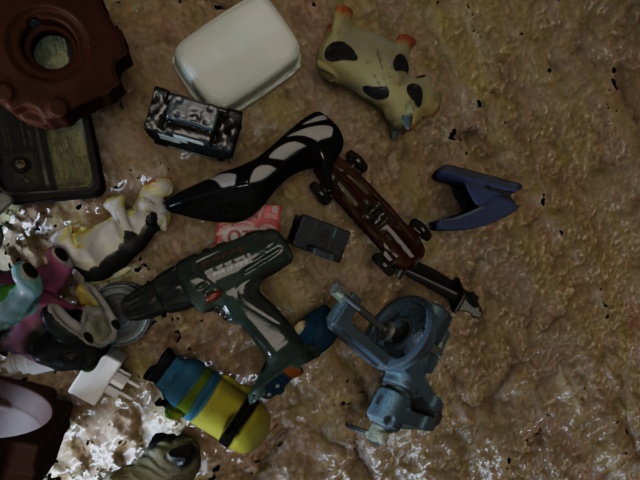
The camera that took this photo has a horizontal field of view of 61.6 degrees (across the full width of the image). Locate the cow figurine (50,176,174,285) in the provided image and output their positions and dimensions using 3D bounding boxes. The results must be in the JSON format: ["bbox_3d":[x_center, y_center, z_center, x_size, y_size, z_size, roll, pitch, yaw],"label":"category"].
[{"bbox_3d":[-0.255,-0.013,0.713,0.167,0.068,0.098,-31,102,-5],"label":"cow figurine"}]

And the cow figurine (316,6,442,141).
[{"bbox_3d":[0.086,-0.227,0.762,0.195,0.085,0.127,22,81,-12],"label":"cow figurine"}]

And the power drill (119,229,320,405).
[{"bbox_3d":[-0.115,0.106,0.701,0.232,0.086,0.207,-33,77,-9],"label":"power drill"}]

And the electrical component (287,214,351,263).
[{"bbox_3d":[-0.002,-0.002,0.733,0.075,0.119,0.047,20,88,-8],"label":"electrical component"}]

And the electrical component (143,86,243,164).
[{"bbox_3d":[-0.161,-0.146,0.694,0.115,0.134,0.058,13,87,-11],"label":"electrical component"}]

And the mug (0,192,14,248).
[{"bbox_3d":[-0.400,-0.014,0.615,0.080,0.107,0.109,42,74,-23],"label":"mug"}]

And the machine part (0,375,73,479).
[{"bbox_3d":[-0.413,0.228,0.622,0.201,0.201,0.087,15,91,-11],"label":"machine part"}]

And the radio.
[{"bbox_3d":[-0.363,-0.160,0.684,0.131,0.073,0.229,-11,92,-15],"label":"radio"}]

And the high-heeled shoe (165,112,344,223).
[{"bbox_3d":[-0.086,-0.109,0.730,0.249,0.086,0.145,-7,60,-8],"label":"high-heeled shoe"}]

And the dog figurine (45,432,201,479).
[{"bbox_3d":[-0.245,0.359,0.716,0.190,0.121,0.172,-13,128,-26],"label":"dog figurine"}]

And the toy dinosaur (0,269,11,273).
[{"bbox_3d":[-0.537,-0.090,0.645,0.198,0.105,0.470,-37,108,-12],"label":"toy dinosaur"}]

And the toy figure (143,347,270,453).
[{"bbox_3d":[-0.151,0.220,0.725,0.180,0.089,0.082,39,97,-11],"label":"toy figure"}]

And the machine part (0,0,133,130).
[{"bbox_3d":[-0.315,-0.223,0.632,0.179,0.056,0.179,0,88,-15],"label":"machine part"}]

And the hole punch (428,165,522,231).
[{"bbox_3d":[0.216,-0.049,0.768,0.116,0.142,0.092,12,88,3],"label":"hole punch"}]

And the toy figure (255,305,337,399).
[{"bbox_3d":[-0.032,0.161,0.762,0.154,0.058,0.064,-45,92,-1],"label":"toy figure"}]

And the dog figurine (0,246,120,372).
[{"bbox_3d":[-0.385,0.110,0.655,0.219,0.108,0.191,-29,106,12],"label":"dog figurine"}]

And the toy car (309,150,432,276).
[{"bbox_3d":[0.070,-0.042,0.765,0.089,0.053,0.202,-40,85,-4],"label":"toy car"}]

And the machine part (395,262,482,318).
[{"bbox_3d":[0.176,0.066,0.794,0.139,0.084,0.039,30,114,3],"label":"machine part"}]

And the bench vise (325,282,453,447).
[{"bbox_3d":[0.085,0.153,0.741,0.240,0.129,0.223,43,76,-26],"label":"bench vise"}]
